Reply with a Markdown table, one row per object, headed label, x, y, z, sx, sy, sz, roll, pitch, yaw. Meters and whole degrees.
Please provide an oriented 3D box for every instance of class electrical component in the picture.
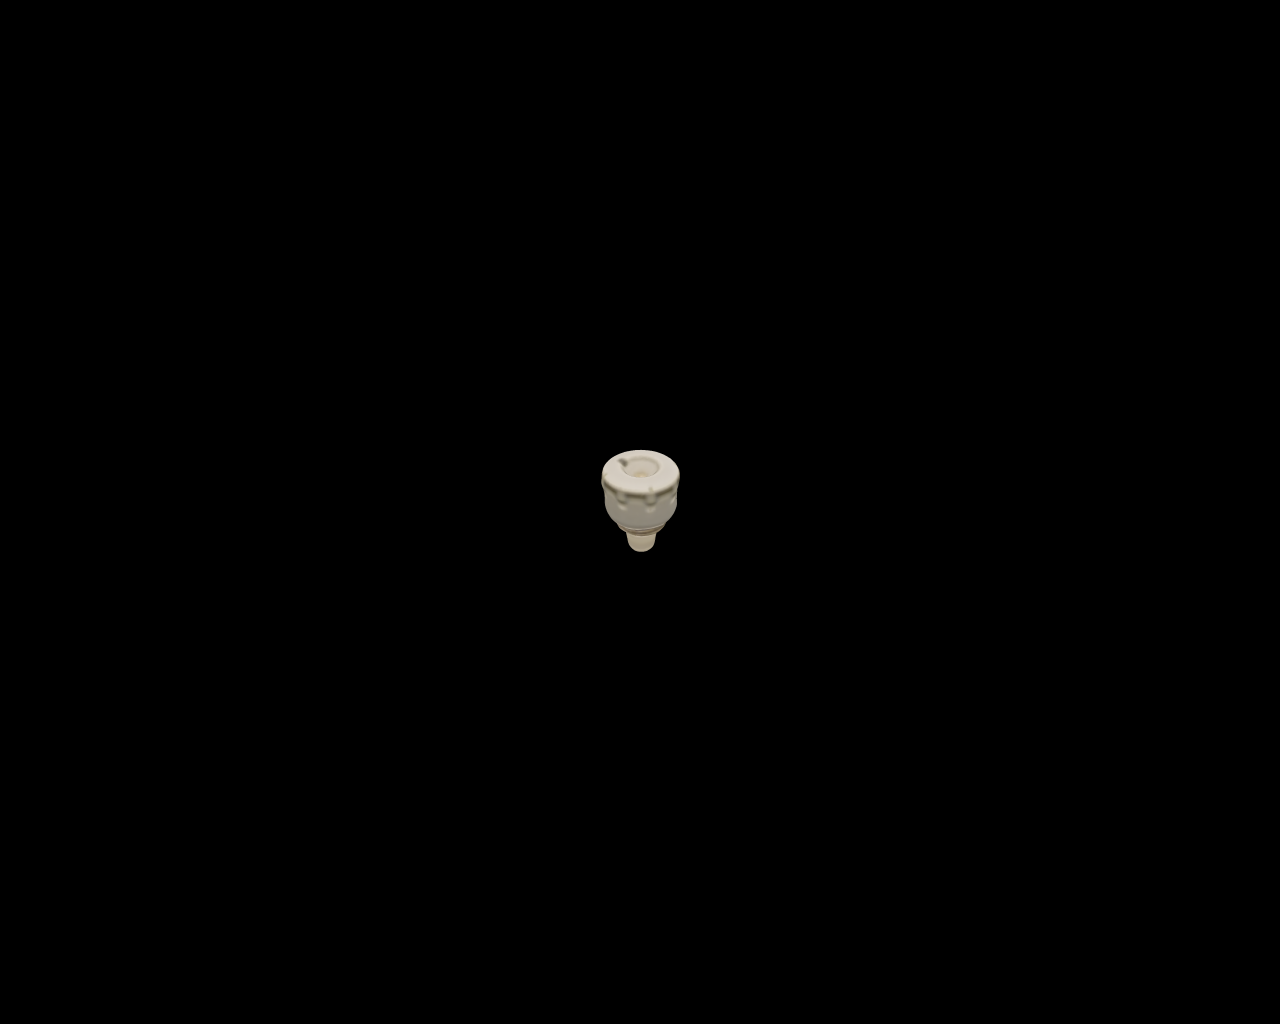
| label | x | y | z | sx | sy | sz | roll | pitch | yaw |
| --- | --- | --- | --- | --- | --- | --- | --- | --- | --- |
| electrical component | 0.001 | -0.003 | 0.650 | 0.048 | 0.062 | 0.048 | 0 | 36 | 0 |
